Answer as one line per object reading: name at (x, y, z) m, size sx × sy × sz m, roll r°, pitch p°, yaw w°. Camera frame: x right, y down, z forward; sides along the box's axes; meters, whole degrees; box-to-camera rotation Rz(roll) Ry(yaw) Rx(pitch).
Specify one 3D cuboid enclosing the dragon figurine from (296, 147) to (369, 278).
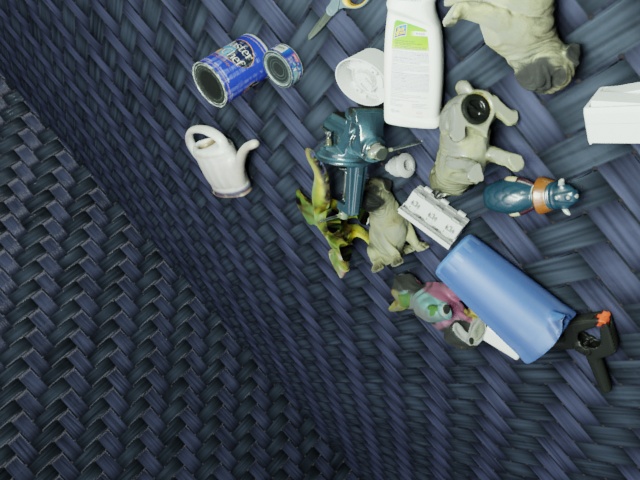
dragon figurine at (0.004, -0.064, 1.270) m, size 0.244 × 0.123 × 0.403 m, roll 19°, pitch 140°, yaw 54°

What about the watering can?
watering can at (-0.252, -0.210, 1.418) m, size 0.350 × 0.105 × 0.219 m, roll 19°, pitch 142°, yaw 43°
